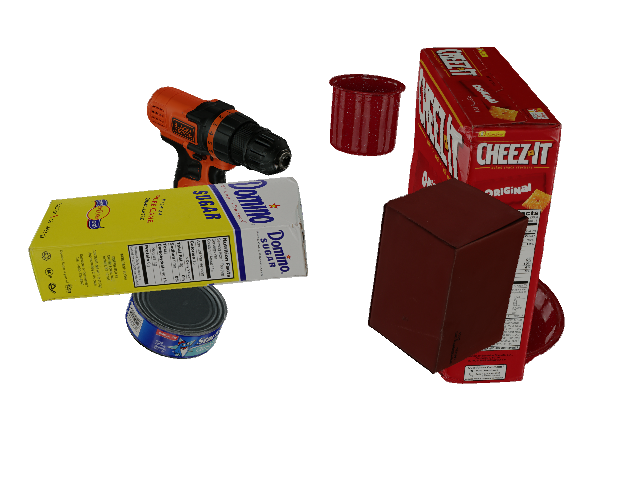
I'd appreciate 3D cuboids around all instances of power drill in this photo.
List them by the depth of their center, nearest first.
[{"bbox_3d":[-0.105,-0.053,1.107,0.185,0.188,0.057,28,38,34],"label":"power drill"}]

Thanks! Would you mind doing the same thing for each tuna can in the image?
[{"bbox_3d":[-0.128,0.065,0.944,0.086,0.034,0.086,16,34,-11],"label":"tuna can"}]

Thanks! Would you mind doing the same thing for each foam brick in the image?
[{"bbox_3d":[0.062,0.017,0.537,0.052,0.078,0.051,-20,41,-35],"label":"foam brick"}]

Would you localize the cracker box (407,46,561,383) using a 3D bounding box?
[{"bbox_3d":[0.114,-0.022,0.824,0.072,0.214,0.164,-2,29,-8],"label":"cracker box"}]

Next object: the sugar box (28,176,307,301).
[{"bbox_3d":[-0.099,-0.004,0.722,0.176,0.048,0.093,-8,24,-1],"label":"sugar box"}]

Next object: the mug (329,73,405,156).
[{"bbox_3d":[0.060,-0.156,1.316,0.093,0.081,0.117,17,26,28],"label":"mug"}]

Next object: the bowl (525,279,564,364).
[{"bbox_3d":[0.145,0.078,1.011,0.162,0.055,0.162,6,35,-5],"label":"bowl"}]
